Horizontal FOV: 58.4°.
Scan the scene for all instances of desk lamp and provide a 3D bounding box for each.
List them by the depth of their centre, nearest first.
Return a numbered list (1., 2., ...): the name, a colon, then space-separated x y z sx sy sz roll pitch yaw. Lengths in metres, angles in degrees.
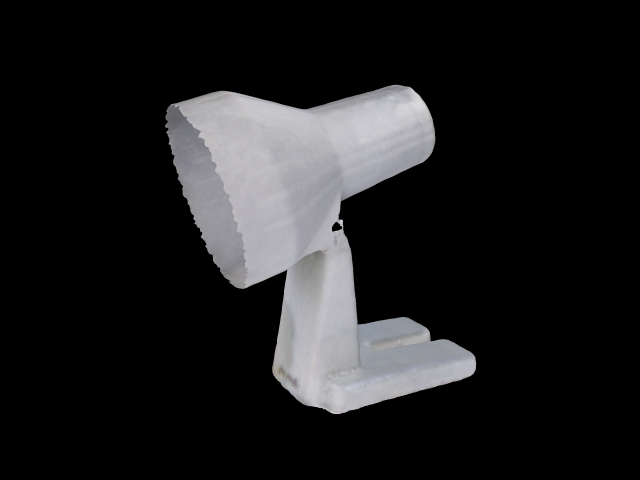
1. desk lamp: 0.004 0.001 0.400 0.204 0.213 0.117 -7 15 -26
